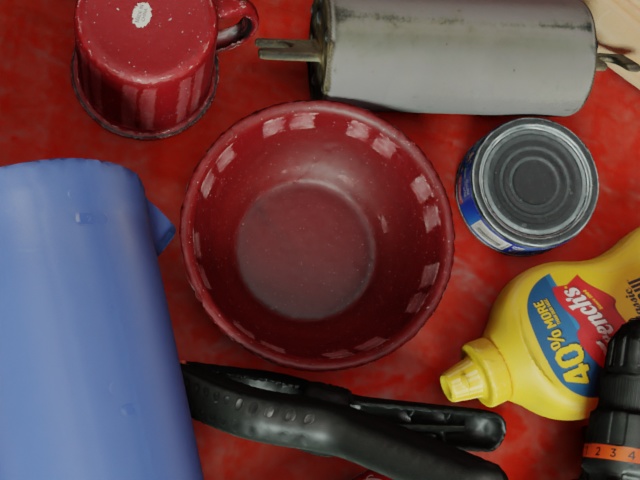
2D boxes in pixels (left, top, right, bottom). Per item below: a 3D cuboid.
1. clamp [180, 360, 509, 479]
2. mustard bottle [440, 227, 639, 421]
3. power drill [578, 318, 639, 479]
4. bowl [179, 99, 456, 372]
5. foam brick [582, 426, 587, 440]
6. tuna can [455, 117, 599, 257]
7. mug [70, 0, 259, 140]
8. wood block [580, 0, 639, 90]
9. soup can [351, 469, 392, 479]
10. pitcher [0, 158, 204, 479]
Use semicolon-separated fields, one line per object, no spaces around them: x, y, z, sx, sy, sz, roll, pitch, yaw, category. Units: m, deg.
0.010;0.100;0.597;0.210;0.164;0.036;12;91;16;clamp
0.162;0.056;0.651;0.191;0.058;0.096;-20;77;-13;mustard bottle
0.234;0.147;0.589;0.187;0.057;0.184;11;80;-4;power drill
-0.004;0.001;0.637;0.162;0.055;0.162;2;77;-9;bowl
0.197;0.146;0.640;0.051;0.053;0.078;-5;79;-11;foam brick
0.131;-0.034;0.677;0.086;0.034;0.086;1;81;-8;tuna can
-0.092;-0.119;0.635;0.117;0.081;0.093;-15;80;-12;mug
0.268;-0.130;0.696;0.206;0.090;0.090;36;74;-1;wood block
0.008;0.177;0.593;0.102;0.068;0.068;-28;83;-14;soup can
-0.133;0.093;0.521;0.149;0.145;0.243;-20;73;8;pitcher
